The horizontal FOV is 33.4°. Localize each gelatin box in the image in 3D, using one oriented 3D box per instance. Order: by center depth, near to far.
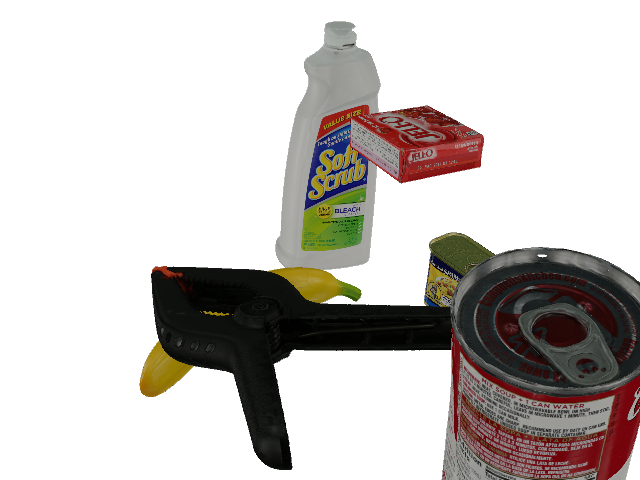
[{"bbox_3d":[0.074,-0.078,0.841,0.073,0.030,0.089,-11,27,-22],"label":"gelatin box"}]

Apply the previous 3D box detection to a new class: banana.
[{"bbox_3d":[-0.067,0.066,0.843,0.198,0.069,0.037,-24,34,7],"label":"banana"}]

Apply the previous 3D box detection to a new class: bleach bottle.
[{"bbox_3d":[0.007,-0.094,1.078,0.102,0.251,0.068,-5,28,-13],"label":"bleach bottle"}]

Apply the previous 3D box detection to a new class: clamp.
[{"bbox_3d":[-0.023,0.053,0.640,0.164,0.036,0.210,-21,30,-33],"label":"clamp"}]

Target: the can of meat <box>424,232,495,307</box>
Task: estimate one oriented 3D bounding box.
[{"bbox_3d":[0.170,0.053,1.246,0.057,0.084,0.102,-20,41,-32],"label":"can of meat"}]

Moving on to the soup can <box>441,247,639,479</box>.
[{"bbox_3d":[0.077,0.063,0.378,0.068,0.102,0.068,-1,39,1],"label":"soup can"}]
